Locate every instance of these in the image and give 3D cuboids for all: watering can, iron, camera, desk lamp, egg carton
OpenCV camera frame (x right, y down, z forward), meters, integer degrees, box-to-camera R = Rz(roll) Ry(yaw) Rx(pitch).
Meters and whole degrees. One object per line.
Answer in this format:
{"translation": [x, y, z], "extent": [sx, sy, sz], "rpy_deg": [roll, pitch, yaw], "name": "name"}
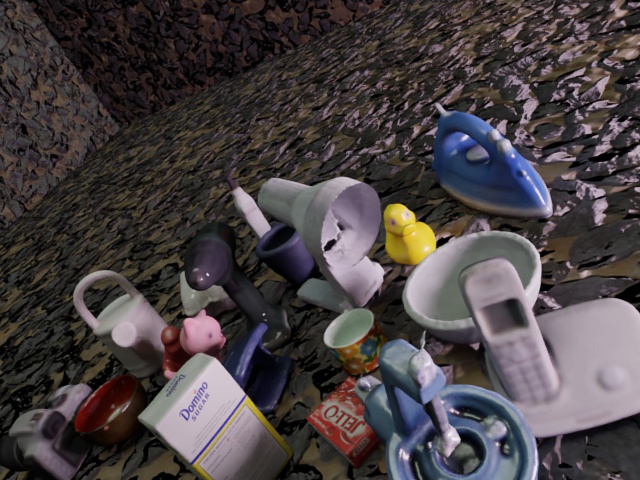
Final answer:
{"translation": [-0.328, 0.135, 0.966], "extent": [0.172, 0.194, 0.101], "rpy_deg": [2, 42, 47], "name": "watering can"}
{"translation": [0.255, -0.132, 0.880], "extent": [0.118, 0.142, 0.257], "rpy_deg": [-33, 27, -3], "name": "iron"}
{"translation": [-0.431, 0.301, 0.896], "extent": [0.136, 0.101, 0.143], "rpy_deg": [-18, 30, 24], "name": "camera"}
{"translation": [0.008, 0.003, 0.825], "extent": [0.118, 0.214, 0.202], "rpy_deg": [-46, 30, -25], "name": "desk lamp"}
{"translation": [-0.203, 0.086, 1.059], "extent": [0.107, 0.069, 0.150], "rpy_deg": [-32, 27, -1], "name": "egg carton"}

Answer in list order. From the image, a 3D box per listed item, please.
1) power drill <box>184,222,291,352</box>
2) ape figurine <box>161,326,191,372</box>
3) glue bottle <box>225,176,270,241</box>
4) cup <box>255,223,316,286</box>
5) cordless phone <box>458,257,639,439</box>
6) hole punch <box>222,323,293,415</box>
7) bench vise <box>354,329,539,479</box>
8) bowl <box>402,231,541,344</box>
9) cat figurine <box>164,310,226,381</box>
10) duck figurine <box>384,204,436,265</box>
{"translation": [-0.127, 0.071, 0.854], "extent": [0.075, 0.209, 0.229], "rpy_deg": [-30, 27, 3], "name": "power drill"}
{"translation": [-0.219, 0.175, 0.901], "extent": [0.078, 0.092, 0.076], "rpy_deg": [-30, 27, 3], "name": "ape figurine"}
{"translation": [-0.133, -0.051, 1.102], "extent": [0.037, 0.173, 0.078], "rpy_deg": [-36, 28, -8], "name": "glue bottle"}
{"translation": [-0.052, 0.024, 0.981], "extent": [0.091, 0.095, 0.117], "rpy_deg": [-31, 27, 1], "name": "cup"}
{"translation": [0.213, 0.083, 0.516], "extent": [0.147, 0.185, 0.094], "rpy_deg": [-23, 28, 15], "name": "cordless phone"}
{"translation": [-0.107, 0.180, 0.781], "extent": [0.100, 0.091, 0.109], "rpy_deg": [-15, 31, 29], "name": "hole punch"}
{"translation": [0.079, 0.160, 0.484], "extent": [0.206, 0.220, 0.122], "rpy_deg": [0, 40, 45], "name": "bench vise"}
{"translation": [0.188, 0.068, 0.686], "extent": [0.167, 0.075, 0.167], "rpy_deg": [-24, 28, 14], "name": "bowl"}
{"translation": [-0.181, 0.168, 0.846], "extent": [0.067, 0.118, 0.128], "rpy_deg": [-6, 37, 40], "name": "cat figurine"}
{"translation": [0.126, -0.019, 0.882], "extent": [0.077, 0.086, 0.104], "rpy_deg": [-32, 27, -1], "name": "duck figurine"}
